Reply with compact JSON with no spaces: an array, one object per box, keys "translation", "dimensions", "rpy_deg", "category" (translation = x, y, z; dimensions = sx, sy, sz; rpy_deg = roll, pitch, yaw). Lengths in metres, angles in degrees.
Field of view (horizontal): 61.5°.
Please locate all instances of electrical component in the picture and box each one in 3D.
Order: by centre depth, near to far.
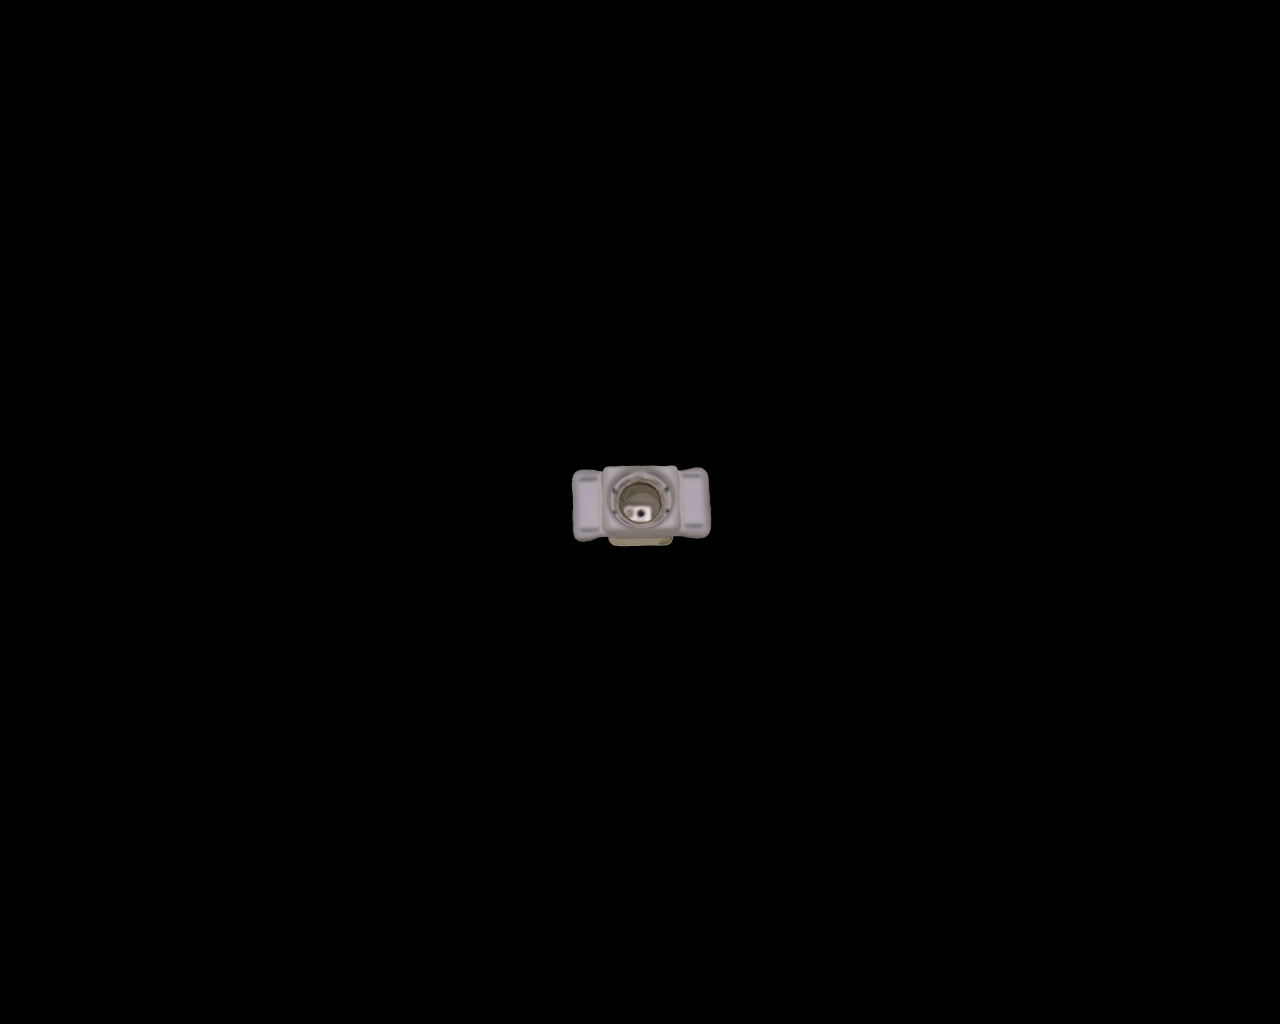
[{"translation":[0.001,-0.003,0.650],"dimensions":[0.081,0.042,0.063],"rpy_deg":[0,-13,0],"category":"electrical component"}]
